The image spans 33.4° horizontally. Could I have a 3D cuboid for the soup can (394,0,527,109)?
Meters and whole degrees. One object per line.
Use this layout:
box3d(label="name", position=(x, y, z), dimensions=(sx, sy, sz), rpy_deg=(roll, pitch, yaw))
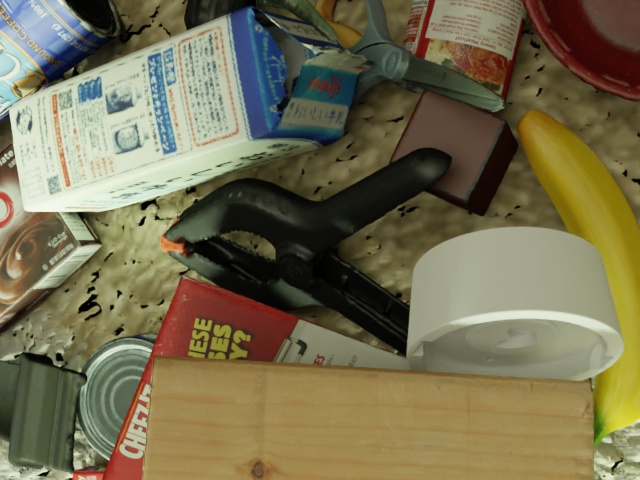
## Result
box3d(label="soup can", position=(0.088, -0.134, 0.629), dimensions=(0.068, 0.068, 0.102), rpy_deg=(14, 92, 16))

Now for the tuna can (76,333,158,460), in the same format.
box3d(label="tuna can", position=(-0.117, 0.104, 0.700), dimensions=(0.086, 0.033, 0.086), rpy_deg=(-1, 88, 16))

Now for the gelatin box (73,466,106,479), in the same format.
box3d(label="gelatin box", position=(-0.123, 0.194, 0.701), dimensions=(0.073, 0.030, 0.089), rpy_deg=(-3, 87, 16))

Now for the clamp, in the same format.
box3d(label="clamp", position=(-0.004, 0.001, 0.636), dimensions=(0.210, 0.036, 0.164), rpy_deg=(14, 133, 23))

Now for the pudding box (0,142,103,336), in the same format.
box3d(label="pudding box", position=(-0.217, 0.003, 0.730), dimensions=(0.113, 0.039, 0.090), rpy_deg=(-38, 78, 12))

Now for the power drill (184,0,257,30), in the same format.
box3d(label="power drill", position=(0.002, -0.198, 0.629), dimensions=(0.188, 0.057, 0.184), rpy_deg=(10, 86, 39))

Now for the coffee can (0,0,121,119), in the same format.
box3d(label="coffee can", position=(-0.218, -0.137, 0.702), dimensions=(0.140, 0.102, 0.103), rpy_deg=(-32, 80, 13))

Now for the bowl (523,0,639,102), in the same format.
box3d(label="bowl", position=(0.192, -0.153, 0.599), dimensions=(0.162, 0.055, 0.162), rpy_deg=(0, 89, 9))

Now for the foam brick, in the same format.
box3d(label="foam brick", position=(0.080, -0.050, 0.624), dimensions=(0.053, 0.078, 0.051), rpy_deg=(26, 92, 15))

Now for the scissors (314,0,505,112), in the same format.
box3d(label="scissors", position=(0.034, -0.087, 0.615), dimensions=(0.096, 0.016, 0.202), rpy_deg=(-62, 35, 24))

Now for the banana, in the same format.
box3d(label="banana", position=(0.160, 0.020, 0.607), dimensions=(0.037, 0.069, 0.198), rpy_deg=(-20, 77, 57))

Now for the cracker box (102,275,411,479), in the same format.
box3d(label="cracker box", position=(-0.006, 0.135, 0.599), dimensions=(0.213, 0.072, 0.164), rpy_deg=(20, 76, 0))

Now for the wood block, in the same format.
box3d(label="wood block", position=(0.020, 0.111, 0.523), dimensions=(0.206, 0.090, 0.091), rpy_deg=(4, 76, -5))
